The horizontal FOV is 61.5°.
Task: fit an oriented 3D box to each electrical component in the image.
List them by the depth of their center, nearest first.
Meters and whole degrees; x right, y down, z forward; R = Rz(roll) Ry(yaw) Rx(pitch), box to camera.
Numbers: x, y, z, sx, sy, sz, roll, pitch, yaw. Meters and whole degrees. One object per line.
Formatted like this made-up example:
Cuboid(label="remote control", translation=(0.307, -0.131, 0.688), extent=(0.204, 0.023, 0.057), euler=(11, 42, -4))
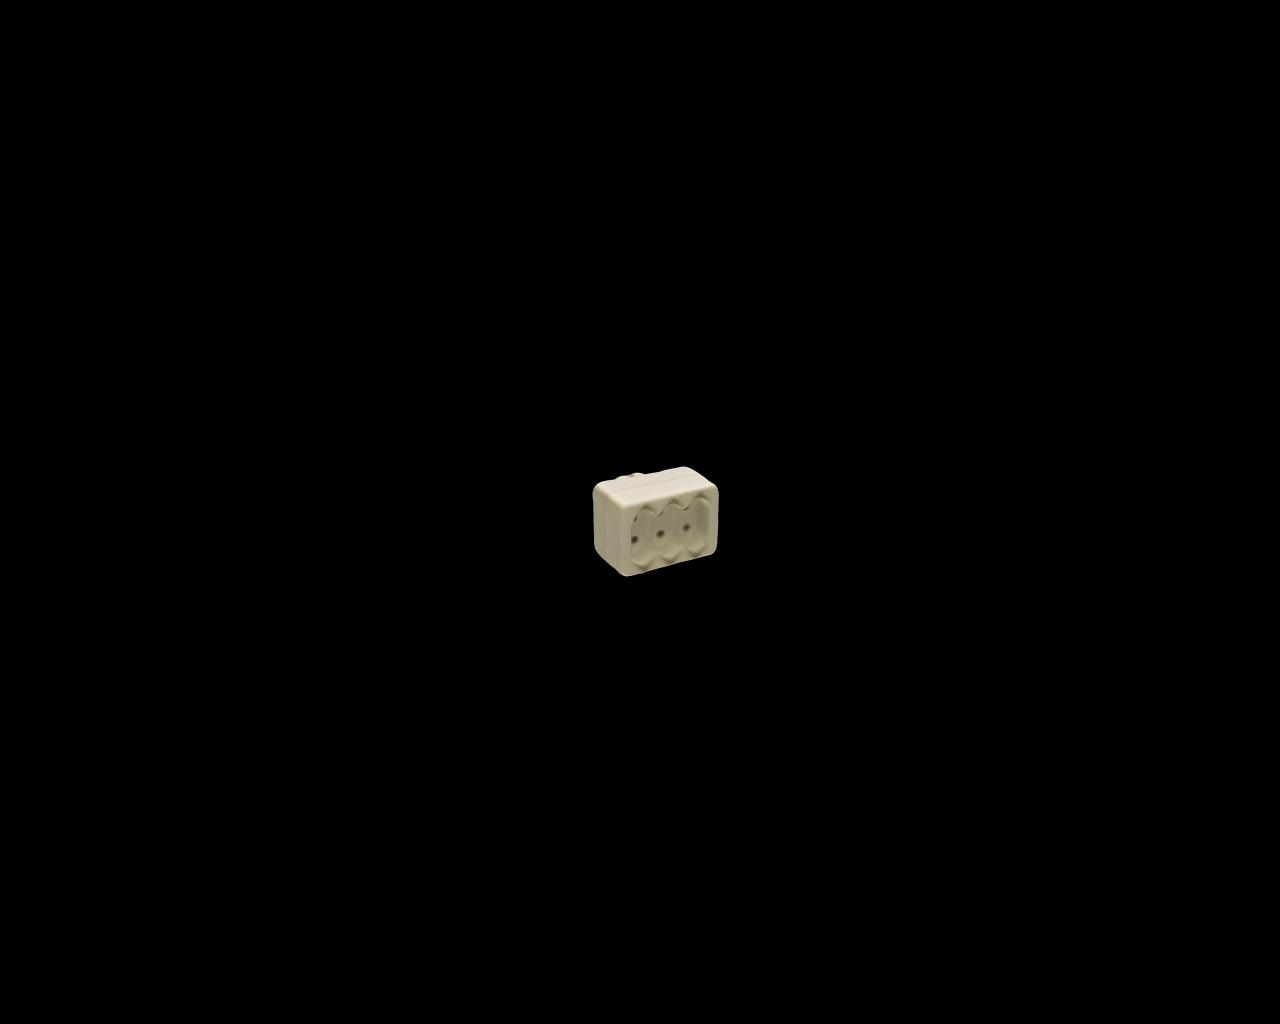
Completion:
Cuboid(label="electrical component", translation=(0.001, -0.003, 0.650), extent=(0.066, 0.047, 0.077), euler=(-12, 28, -25))
